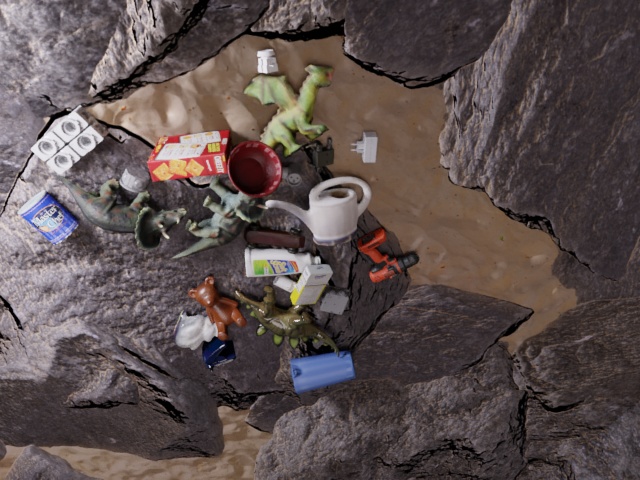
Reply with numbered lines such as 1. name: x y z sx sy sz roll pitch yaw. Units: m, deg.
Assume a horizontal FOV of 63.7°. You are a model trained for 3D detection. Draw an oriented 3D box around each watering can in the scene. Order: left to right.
1. watering can: 0.005 -0.081 1.617 0.349 0.106 0.219 -15 122 -17

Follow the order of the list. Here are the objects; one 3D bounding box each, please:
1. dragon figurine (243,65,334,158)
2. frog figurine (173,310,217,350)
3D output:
1. dragon figurine: -0.122 -0.357 1.478 0.407 0.124 0.241 -28 102 16
2. frog figurine: -0.440 0.334 1.856 0.159 0.124 0.136 17 101 -1
